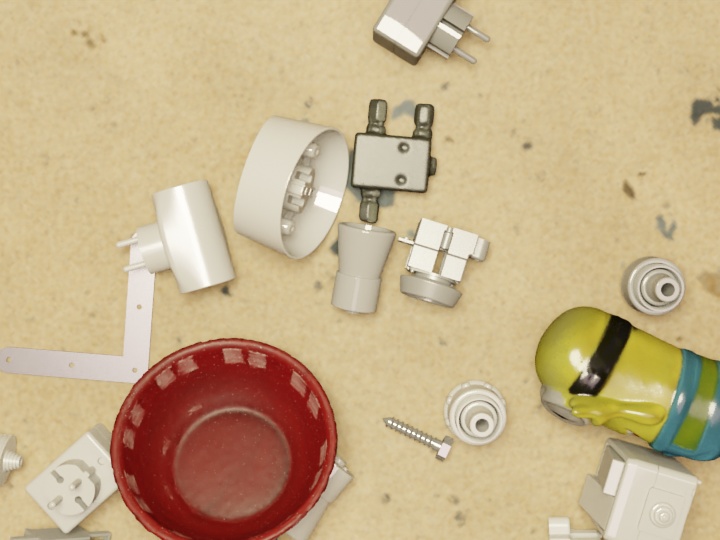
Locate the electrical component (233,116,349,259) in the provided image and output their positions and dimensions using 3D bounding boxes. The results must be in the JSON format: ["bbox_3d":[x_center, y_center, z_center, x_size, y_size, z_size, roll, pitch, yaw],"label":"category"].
[{"bbox_3d":[-0.050,-0.061,0.776,0.064,0.099,0.099,19,93,6],"label":"electrical component"}]

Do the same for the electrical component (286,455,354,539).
[{"bbox_3d":[-0.036,0.167,0.814,0.044,0.044,0.065,41,88,-1],"label":"electrical component"}]

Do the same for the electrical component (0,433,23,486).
[{"bbox_3d":[-0.297,0.141,0.814,0.081,0.043,0.043,5,93,0],"label":"electrical component"}]

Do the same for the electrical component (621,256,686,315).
[{"bbox_3d":[0.218,0.012,0.791,0.043,0.062,0.043,0,93,1],"label":"electrical component"}]

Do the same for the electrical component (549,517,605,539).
[{"bbox_3d":[0.172,0.219,0.811,0.055,0.048,0.066,-2,93,9],"label":"electrical component"}]

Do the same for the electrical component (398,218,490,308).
[{"bbox_3d":[0.058,-0.004,0.801,0.066,0.048,0.055,17,85,0],"label":"electrical component"}]

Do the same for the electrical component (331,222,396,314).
[{"bbox_3d":[0.000,0.000,0.804,0.044,0.044,0.065,10,98,0],"label":"electrical component"}]

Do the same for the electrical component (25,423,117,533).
[{"bbox_3d":[-0.210,0.158,0.797,0.066,0.076,0.047,-42,92,3],"label":"electrical component"}]

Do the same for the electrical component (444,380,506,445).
[{"bbox_3d":[0.088,0.109,0.797,0.048,0.062,0.048,0,93,1],"label":"electrical component"}]

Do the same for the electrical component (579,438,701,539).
[{"bbox_3d":[0.201,0.165,0.782,0.061,0.096,0.061,17,93,1],"label":"electrical component"}]

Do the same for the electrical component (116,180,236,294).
[{"bbox_3d":[-0.141,-0.020,0.802,0.079,0.043,0.077,-16,93,-1],"label":"electrical component"}]

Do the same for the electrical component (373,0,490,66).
[{"bbox_3d":[0.058,-0.181,0.791,0.077,0.047,0.065,32,92,-1],"label":"electrical component"}]

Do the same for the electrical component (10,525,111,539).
[{"bbox_3d":[-0.227,0.261,0.803,0.079,0.063,0.121,8,94,-40],"label":"electrical component"}]
